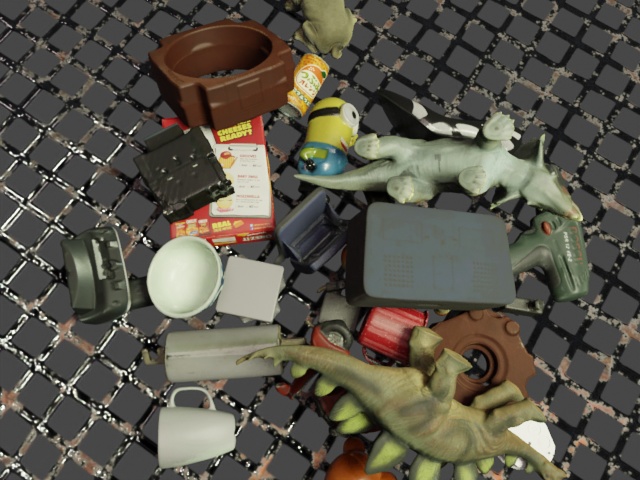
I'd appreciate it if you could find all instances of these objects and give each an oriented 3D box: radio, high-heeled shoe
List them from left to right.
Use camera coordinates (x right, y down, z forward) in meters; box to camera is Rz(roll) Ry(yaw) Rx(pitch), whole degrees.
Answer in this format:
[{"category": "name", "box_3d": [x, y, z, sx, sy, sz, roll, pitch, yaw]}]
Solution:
[{"category": "radio", "box_3d": [0.151, 0.026, 0.742, 0.229, 0.073, 0.131, 5, 74, -20]}, {"category": "high-heeled shoe", "box_3d": [0.227, -0.207, 0.919, 0.249, 0.086, 0.145, 45, 75, 5]}]

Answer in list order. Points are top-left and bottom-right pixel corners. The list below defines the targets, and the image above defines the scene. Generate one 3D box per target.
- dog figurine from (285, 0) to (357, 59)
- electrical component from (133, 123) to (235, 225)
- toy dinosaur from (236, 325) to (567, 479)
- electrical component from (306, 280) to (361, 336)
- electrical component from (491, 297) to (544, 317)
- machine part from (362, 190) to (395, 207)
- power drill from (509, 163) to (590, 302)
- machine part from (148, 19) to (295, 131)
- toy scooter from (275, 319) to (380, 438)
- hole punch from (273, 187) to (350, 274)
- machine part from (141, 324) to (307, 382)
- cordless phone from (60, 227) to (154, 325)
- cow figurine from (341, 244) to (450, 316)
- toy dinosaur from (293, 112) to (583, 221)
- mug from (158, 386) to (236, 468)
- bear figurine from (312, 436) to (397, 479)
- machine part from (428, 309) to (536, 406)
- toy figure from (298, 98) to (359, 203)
[{"category": "dog figurine", "box_3d": [0.006, -0.425, 0.914, 0.121, 0.190, 0.172, -33, 80, -10]}, {"category": "electrical component", "box_3d": [-0.210, -0.106, 0.813, 0.115, 0.058, 0.134, -30, 77, -11]}, {"category": "toy dinosaur", "box_3d": [0.125, 0.224, 0.715, 0.471, 0.105, 0.198, 32, 92, -6]}, {"category": "electrical component", "box_3d": [0.024, 0.114, 0.839, 0.078, 0.045, 0.102, 21, 75, 5]}, {"category": "electrical component", "box_3d": [0.304, 0.101, 0.826, 0.063, 0.094, 0.021, 9, 77, -1]}, {"category": "machine part", "box_3d": [0.135, -0.100, 0.907, 0.139, 0.039, 0.084, -16, 70, -5]}, {"category": "power drill", "box_3d": [0.323, -0.003, 0.871, 0.207, 0.086, 0.232, -10, 75, -12]}, {"category": "machine part", "box_3d": [-0.158, -0.272, 0.877, 0.201, 0.087, 0.202, -27, 52, -20]}, {"category": "toy scooter", "box_3d": [0.016, 0.218, 0.785, 0.135, 0.075, 0.183, -31, 94, -5]}, {"category": "hole punch", "box_3d": [-0.002, -0.003, 0.833, 0.092, 0.115, 0.142, 39, 75, 15]}, {"category": "machine part", "box_3d": [-0.141, 0.170, 0.803, 0.243, 0.079, 0.079, -4, 75, -3]}, {"category": "cordless phone", "box_3d": [-0.297, 0.044, 0.842, 0.184, 0.088, 0.146, -12, 75, -17]}, {"category": "cow figurine", "box_3d": [0.125, 0.051, 0.818, 0.195, 0.127, 0.085, 18, 72, 0]}, {"category": "toy dinosaur", "box_3d": [0.181, -0.105, 0.819, 0.405, 0.192, 0.131, 4, 86, 24]}, {"category": "mug", "box_3d": [-0.177, 0.269, 0.778, 0.107, 0.080, 0.109, 2, 69, -12]}, {"category": "bear figurine", "box_3d": [0.005, 0.374, 0.746, 0.196, 0.131, 0.120, -18, 37, -36]}, {"category": "machine part", "box_3d": [0.236, 0.190, 0.820, 0.179, 0.056, 0.179, 0, 76, -1]}, {"category": "toy figure", "box_3d": [0.008, -0.154, 0.896, 0.089, 0.082, 0.180, 20, 77, 3]}]
